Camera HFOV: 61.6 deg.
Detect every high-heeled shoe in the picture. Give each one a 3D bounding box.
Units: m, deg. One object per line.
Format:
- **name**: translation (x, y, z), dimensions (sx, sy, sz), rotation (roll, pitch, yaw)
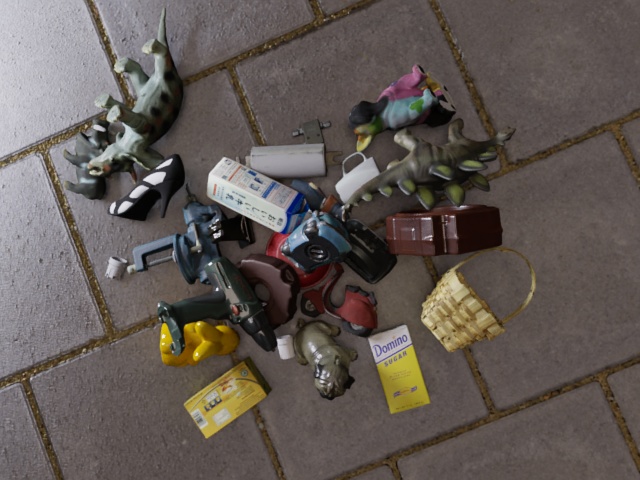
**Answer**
- **high-heeled shoe**: translation (-0.400, -0.119, 1.212), dimensions (0.249, 0.086, 0.145), rotation (3, 82, 35)

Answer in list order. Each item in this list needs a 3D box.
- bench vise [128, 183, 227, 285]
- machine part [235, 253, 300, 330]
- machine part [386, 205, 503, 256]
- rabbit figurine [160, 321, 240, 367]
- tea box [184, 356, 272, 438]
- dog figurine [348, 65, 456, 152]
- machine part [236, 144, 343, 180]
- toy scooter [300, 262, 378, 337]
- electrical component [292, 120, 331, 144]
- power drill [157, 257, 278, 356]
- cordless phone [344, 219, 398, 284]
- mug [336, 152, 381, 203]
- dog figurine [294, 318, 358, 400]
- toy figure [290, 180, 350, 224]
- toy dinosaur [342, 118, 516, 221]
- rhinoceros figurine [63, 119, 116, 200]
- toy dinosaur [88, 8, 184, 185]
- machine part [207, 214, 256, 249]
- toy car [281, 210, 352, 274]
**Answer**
- **bench vise**: translation (-0.322, 0.011, 1.215), dimensions (0.241, 0.129, 0.223), rotation (-18, 83, -1)
- **machine part**: translation (-0.130, 0.117, 1.194), dimensions (0.180, 0.056, 0.179), rotation (4, 104, 18)
- **machine part**: translation (0.252, -0.023, 1.107), dimensions (0.201, 0.201, 0.087), rotation (-7, 95, -33)
- **rabbit figurine**: translation (-0.263, 0.218, 1.196), dimensions (0.173, 0.162, 0.122), rotation (3, 75, -13)
- **tea box**: translation (-0.206, 0.352, 1.212), dimensions (0.170, 0.068, 0.098), rotation (-34, 86, 1)
- **dog figurine**: translation (0.170, -0.277, 1.197), dimensions (0.219, 0.191, 0.108), rotation (-30, 65, 32)
- **machine part**: translation (-0.069, -0.176, 1.221), dimensions (0.243, 0.079, 0.079), rotation (-3, 87, 4)
- **toy scooter**: translation (0.055, 0.129, 1.200), dimensions (0.184, 0.075, 0.135), rotation (21, 90, 10)
- **electrical component**: translation (-0.015, -0.243, 1.247), dimensions (0.094, 0.021, 0.063), rotation (-16, 86, 3)
- **power drill**: translation (-0.212, 0.160, 1.102), dimensions (0.207, 0.086, 0.232), rotation (-23, 84, -28)
- **cordless phone**: translation (0.130, -0.008, 1.207), dimensions (0.146, 0.088, 0.184), rotation (42, 80, 6)
- **mug**: translation (0.085, -0.135, 1.204), dimensions (0.107, 0.081, 0.109), rotation (-30, 99, 10)
- **dog figurine**: translation (0.000, 0.243, 1.140), dimensions (0.172, 0.190, 0.121), rotation (35, 90, 7)
- **toy figure**: translation (0.000, -0.085, 1.221), dimensions (0.154, 0.064, 0.058), rotation (28, 52, 0)
- **toy dinosaur**: translation (0.224, -0.146, 1.097), dimensions (0.471, 0.199, 0.104), rotation (-22, 130, -16)
- **rhinoceros figurine**: translation (-0.535, -0.189, 1.261), dimensions (0.112, 0.073, 0.190), rotation (5, 88, 6)
- **toy dinosaur**: translation (-0.383, -0.311, 1.228), dimensions (0.131, 0.192, 0.405), rotation (17, 72, 32)
- **machine part**: translation (-0.192, -0.021, 1.198), dimensions (0.039, 0.139, 0.084), rotation (-4, 90, 30)
- **toy car**: translation (-0.002, -0.003, 1.137), dimensions (0.109, 0.103, 0.162), rotation (41, 134, -20)
